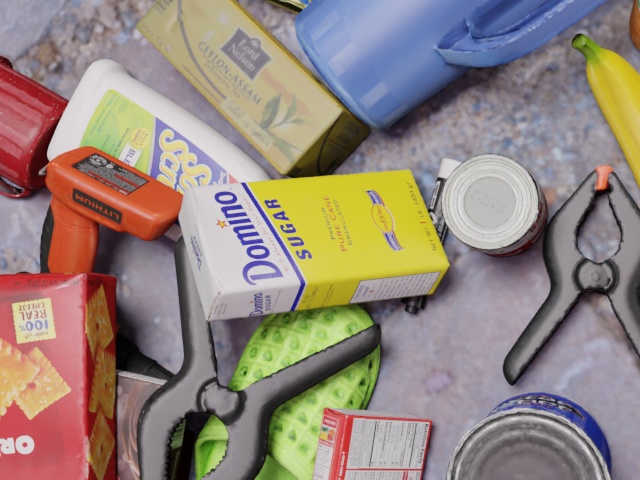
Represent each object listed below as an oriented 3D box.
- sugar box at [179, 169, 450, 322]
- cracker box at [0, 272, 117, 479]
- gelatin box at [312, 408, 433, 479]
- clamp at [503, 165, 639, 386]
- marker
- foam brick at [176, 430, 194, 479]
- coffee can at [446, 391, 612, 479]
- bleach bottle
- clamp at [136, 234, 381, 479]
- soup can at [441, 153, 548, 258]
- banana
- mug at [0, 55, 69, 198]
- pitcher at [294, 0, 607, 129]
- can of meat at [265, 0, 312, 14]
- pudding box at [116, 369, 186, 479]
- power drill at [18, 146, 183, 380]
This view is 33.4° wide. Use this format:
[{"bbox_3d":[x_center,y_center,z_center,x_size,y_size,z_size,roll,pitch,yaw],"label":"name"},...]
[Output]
[{"bbox_3d":[-0.005,0.001,0.766,0.176,0.048,0.093,-5,56,-23],"label":"sugar box"},{"bbox_3d":[-0.233,0.132,0.765,0.164,0.072,0.214,-2,84,11],"label":"cracker box"},{"bbox_3d":[0.037,0.163,0.785,0.030,0.089,0.073,9,89,51],"label":"gelatin box"},{"bbox_3d":[0.190,0.033,0.774,0.120,0.039,0.171,-3,80,8],"label":"clamp"},{"bbox_3d":[0.086,-0.002,0.815,0.020,0.020,0.121,17,91,16],"label":"marker"},{"bbox_3d":[-0.137,0.186,0.848,0.053,0.051,0.078,7,88,16],"label":"foam brick"},{"bbox_3d":[0.146,0.159,0.726,0.103,0.140,0.103,-1,86,15],"label":"coffee can"},{"bbox_3d":[-0.088,-0.043,0.845,0.251,0.068,0.102,29,94,13],"label":"bleach bottle"},{"bbox_3d":[-0.077,0.106,0.764,0.164,0.036,0.210,33,80,5],"label":"clamp"},{"bbox_3d":[0.126,-0.023,0.762,0.068,0.102,0.068,-1,87,15],"label":"soup can"},{"bbox_3d":[0.231,-0.056,0.756,0.037,0.069,0.198,-31,81,46],"label":"banana"},{"bbox_3d":[-0.254,-0.084,0.885,0.081,0.093,0.117,29,125,10],"label":"mug"},{"bbox_3d":[0.106,-0.185,0.762,0.243,0.149,0.145,-38,90,13],"label":"pitcher"},{"bbox_3d":[-0.027,-0.230,0.842,0.102,0.057,0.084,26,96,15],"label":"can of meat"},{"bbox_3d":[-0.152,0.156,0.803,0.090,0.039,0.113,11,86,12],"label":"pudding box"},{"bbox_3d":[-0.168,0.036,0.832,0.184,0.057,0.188,28,118,7],"label":"power drill"}]
